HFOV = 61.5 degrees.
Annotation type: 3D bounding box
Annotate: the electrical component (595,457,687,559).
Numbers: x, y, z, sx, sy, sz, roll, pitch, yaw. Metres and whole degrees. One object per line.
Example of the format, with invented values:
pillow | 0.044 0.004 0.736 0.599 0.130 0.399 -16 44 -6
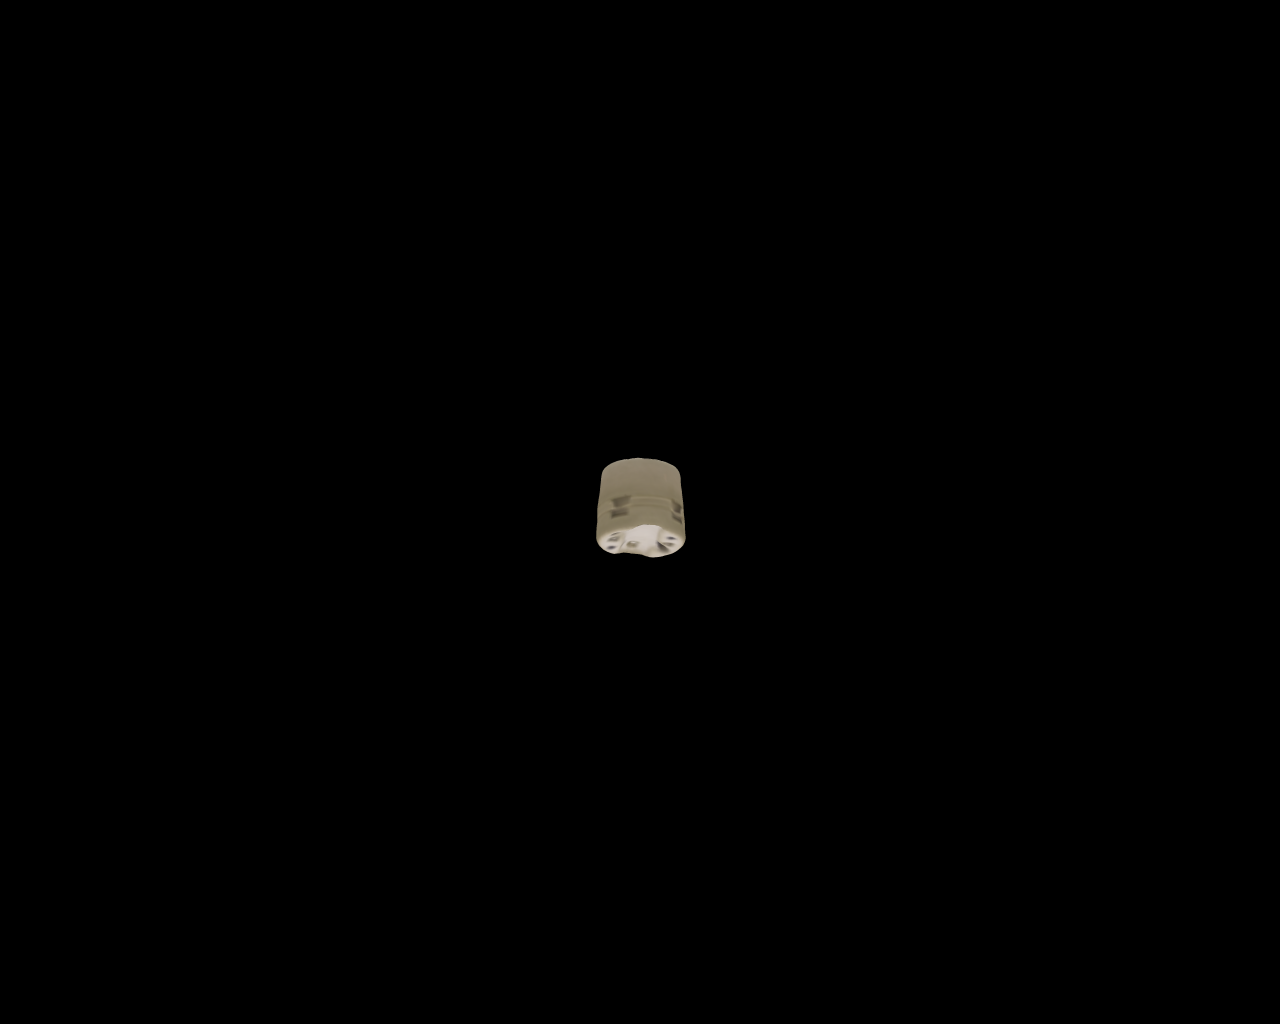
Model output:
electrical component | 0.001 -0.003 0.650 0.055 0.047 0.055 0 -21 0
